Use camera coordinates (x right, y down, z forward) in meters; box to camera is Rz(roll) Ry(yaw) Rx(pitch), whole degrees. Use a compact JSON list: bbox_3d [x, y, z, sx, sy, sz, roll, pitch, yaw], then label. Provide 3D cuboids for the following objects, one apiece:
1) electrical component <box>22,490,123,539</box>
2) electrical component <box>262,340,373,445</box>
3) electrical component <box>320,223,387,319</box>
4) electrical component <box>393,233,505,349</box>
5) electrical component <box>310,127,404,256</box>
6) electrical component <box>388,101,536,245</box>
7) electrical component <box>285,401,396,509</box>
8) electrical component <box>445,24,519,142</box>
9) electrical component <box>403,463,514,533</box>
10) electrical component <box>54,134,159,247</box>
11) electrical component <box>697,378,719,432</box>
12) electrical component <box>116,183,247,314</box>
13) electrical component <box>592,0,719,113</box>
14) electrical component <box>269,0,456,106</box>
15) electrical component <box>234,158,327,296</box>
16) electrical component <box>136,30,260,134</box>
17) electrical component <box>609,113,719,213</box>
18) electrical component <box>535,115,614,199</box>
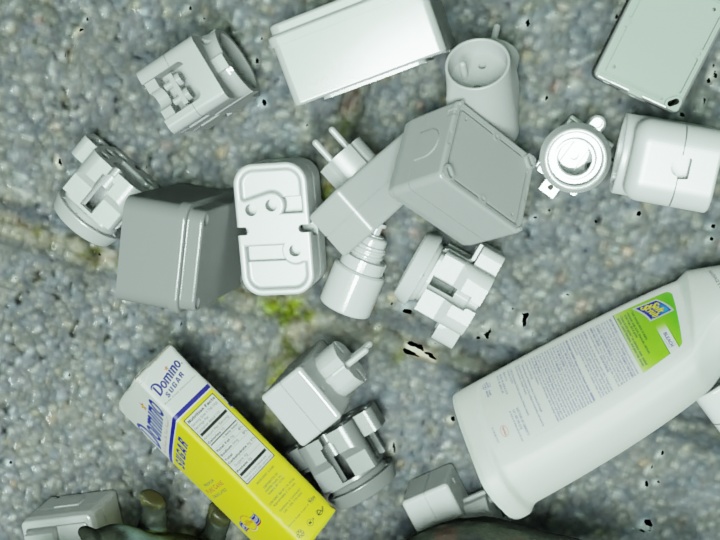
[{"bbox_3d":[-0.227,0.235,0.870,0.062,0.061,0.096,-9,98,11],"label":"electrical component"},{"bbox_3d":[-0.021,0.078,0.795,0.076,0.083,0.047,-39,92,14],"label":"electrical component"},{"bbox_3d":[0.000,0.000,0.799,0.040,0.040,0.078,24,103,5],"label":"electrical component"},{"bbox_3d":[0.061,0.009,0.782,0.057,0.058,0.078,29,104,1],"label":"electrical component"},{"bbox_3d":[-0.002,-0.068,0.761,0.075,0.083,0.047,48,145,-2],"label":"electrical component"},{"bbox_3d":[0.072,-0.060,0.738,0.096,0.061,0.061,32,151,-32],"label":"electrical component"},{"bbox_3d":[-0.009,0.144,0.819,0.078,0.058,0.057,-31,91,14],"label":"electrical component"},{"bbox_3d":[0.089,-0.134,0.748,0.043,0.077,0.079,7,64,17],"label":"electrical component"},{"bbox_3d":[0.086,0.189,0.815,0.076,0.047,0.083,-26,95,13],"label":"electrical component"},{"bbox_3d":[-0.193,-0.055,0.815,0.078,0.058,0.057,42,101,0],"label":"electrical component"},{"bbox_3d":[0.291,0.082,0.757,0.095,0.053,0.059,-37,92,14],"label":"electrical component"},{"bbox_3d":[-0.125,-0.018,0.781,0.057,0.113,0.078,10,102,11],"label":"electrical component"},{"bbox_3d":[0.205,-0.161,0.725,0.062,0.061,0.096,26,103,4],"label":"electrical component"},{"bbox_3d":[0.005,-0.157,0.736,0.109,0.108,0.056,-18,99,12],"label":"electrical component"},{"bbox_3d":[-0.057,-0.034,0.793,0.054,0.059,0.095,-2,100,11],"label":"electrical component"},{"bbox_3d":[-0.110,-0.135,0.769,0.056,0.089,0.050,-30,94,13],"label":"electrical component"},{"bbox_3d":[0.204,-0.074,0.723,0.059,0.095,0.053,11,102,8],"label":"electrical component"},{"bbox_3d":[0.150,-0.079,0.752,0.048,0.055,0.066,36,104,2],"label":"electrical component"}]
